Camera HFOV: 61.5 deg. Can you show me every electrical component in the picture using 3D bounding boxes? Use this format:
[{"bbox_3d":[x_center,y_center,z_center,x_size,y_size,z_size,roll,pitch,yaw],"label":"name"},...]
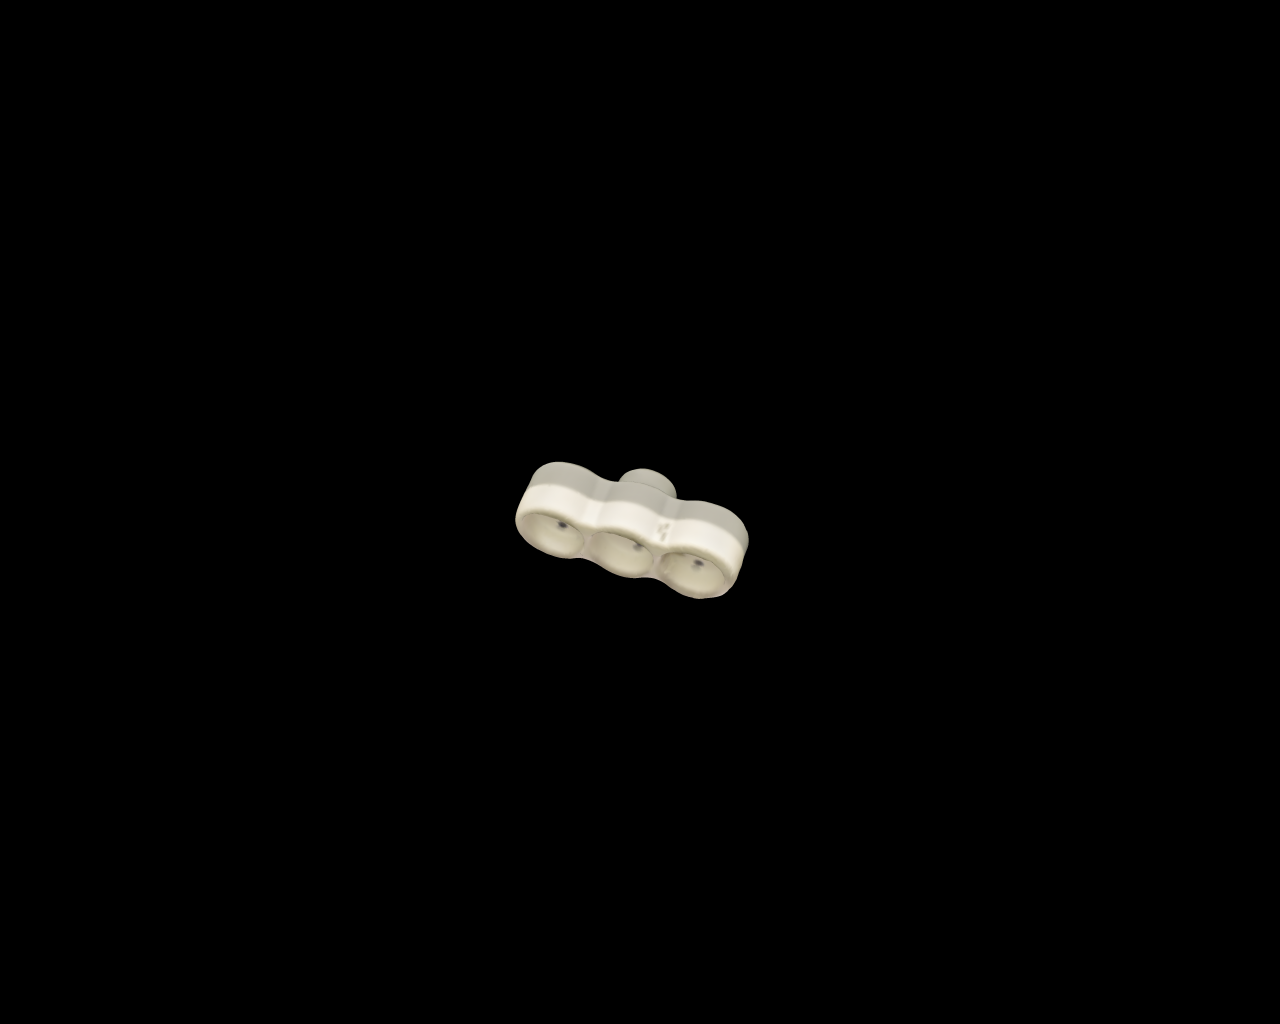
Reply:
[{"bbox_3d":[0.001,-0.003,0.650,0.138,0.074,0.052,15,-35,11],"label":"electrical component"}]
